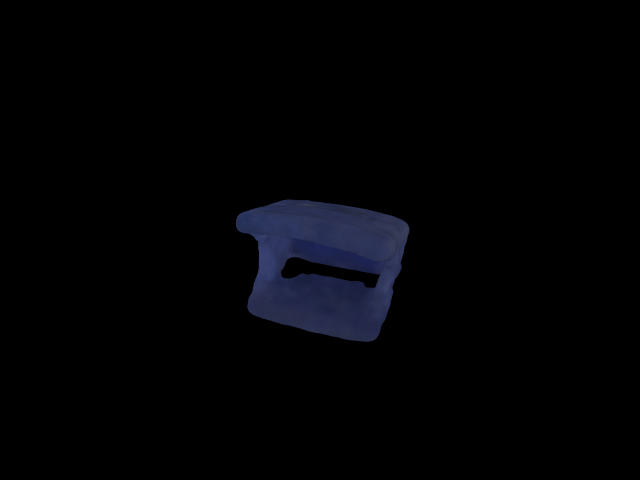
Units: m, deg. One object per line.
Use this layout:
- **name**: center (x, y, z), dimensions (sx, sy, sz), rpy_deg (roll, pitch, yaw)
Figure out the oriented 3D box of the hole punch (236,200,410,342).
- **hole punch**: center (0.004, 0.001, 0.400), dimensions (0.108, 0.091, 0.101), rpy_deg (11, 39, 14)
